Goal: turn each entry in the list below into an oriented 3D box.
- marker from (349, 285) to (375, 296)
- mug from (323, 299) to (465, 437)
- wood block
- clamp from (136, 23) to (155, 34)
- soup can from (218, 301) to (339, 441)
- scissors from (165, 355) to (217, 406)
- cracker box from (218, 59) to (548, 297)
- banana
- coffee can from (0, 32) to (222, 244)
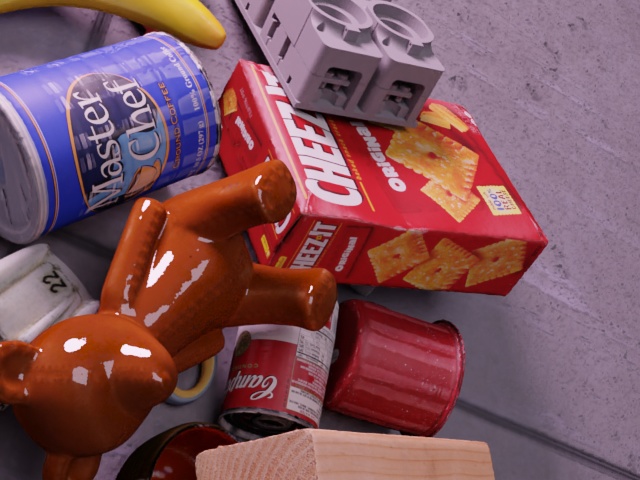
[{"bbox_3d":[-0.005,0.001,0.804,0.121,0.020,0.020,39,55,-20],"label":"marker"},{"bbox_3d":[0.043,0.084,0.775,0.081,0.093,0.117,19,33,-21],"label":"mug"},{"bbox_3d":[0.027,0.174,0.676,0.205,0.091,0.090,16,61,-51],"label":"wood block"},{"bbox_3d":[-0.135,-0.239,0.808,0.120,0.039,0.171,10,68,-18],"label":"clamp"},{"bbox_3d":[-0.027,0.083,0.734,0.068,0.069,0.102,24,60,-24],"label":"soup can"},{"bbox_3d":[-0.077,0.035,0.752,0.096,0.016,0.201,52,52,-8],"label":"scissors"},{"bbox_3d":[0.042,-0.045,0.790,0.213,0.072,0.164,7,43,-32],"label":"cracker box"},{"bbox_3d":[-0.165,-0.167,0.746,0.197,0.037,0.069,-3,88,-17],"label":"banana"},{"bbox_3d":[-0.150,-0.069,0.690,0.140,0.103,0.103,-26,87,-37],"label":"coffee can"}]
